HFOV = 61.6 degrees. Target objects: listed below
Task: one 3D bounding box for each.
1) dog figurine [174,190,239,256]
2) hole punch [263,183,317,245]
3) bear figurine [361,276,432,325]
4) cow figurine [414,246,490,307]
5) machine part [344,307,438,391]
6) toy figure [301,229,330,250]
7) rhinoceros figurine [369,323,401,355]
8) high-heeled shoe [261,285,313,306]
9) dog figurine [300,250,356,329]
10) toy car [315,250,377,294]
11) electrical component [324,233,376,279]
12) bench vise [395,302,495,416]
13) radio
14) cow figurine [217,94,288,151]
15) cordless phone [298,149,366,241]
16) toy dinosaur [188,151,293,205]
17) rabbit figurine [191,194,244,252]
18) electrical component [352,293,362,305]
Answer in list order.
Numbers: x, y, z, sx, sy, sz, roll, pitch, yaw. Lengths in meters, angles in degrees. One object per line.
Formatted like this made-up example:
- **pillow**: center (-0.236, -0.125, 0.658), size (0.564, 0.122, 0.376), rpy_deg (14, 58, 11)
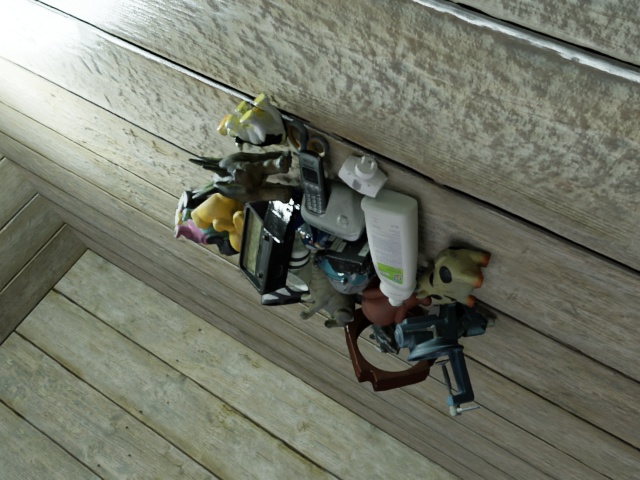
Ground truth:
- **dog figurine**: center (-0.304, -0.041, 1.554), size (0.219, 0.192, 0.108), rpy_deg (19, 125, -25)
- **hole punch**: center (-0.056, -0.056, 1.177), size (0.092, 0.115, 0.142), rpy_deg (5, -159, -30)
- **bear figurine**: center (0.176, 0.115, 1.228), size (0.120, 0.132, 0.195), rpy_deg (35, 139, -3)
- **cow figurine**: center (0.250, 0.076, 1.053), size (0.127, 0.085, 0.194), rpy_deg (22, 157, 14)
- **machine part**: center (0.172, 0.257, 1.320), size (0.087, 0.201, 0.201), rpy_deg (92, 165, -54)
- **toy figure**: center (-0.001, -0.005, 1.246), size (0.154, 0.064, 0.057), rpy_deg (-172, 65, -71)
- **rhinoceros figurine**: center (0.189, 0.274, 1.539), size (0.112, 0.073, 0.190), rpy_deg (21, 154, 27)
- **high-heeled shoe**: center (-0.051, 0.191, 1.611), size (0.249, 0.145, 0.086), rpy_deg (33, 158, 8)
- **dog figurine**: center (0.045, 0.118, 1.372), size (0.172, 0.121, 0.190), rpy_deg (12, 122, -19)
- **toy car**: center (0.061, 0.073, 1.237), size (0.162, 0.109, 0.102), rpy_deg (9, 107, 51)
- **electrical component**: center (0.075, 0.015, 1.128), size (0.134, 0.115, 0.058), rpy_deg (15, 146, 42)
- **bench vise**: center (0.278, 0.240, 1.130), size (0.224, 0.240, 0.129), rpy_deg (-3, 159, -20)
- **radio**: center (-0.134, 0.021, 1.334), size (0.131, 0.073, 0.229), rpy_deg (48, 142, 33)
- **cow figurine**: center (-0.128, -0.212, 1.023), size (0.098, 0.068, 0.167), rpy_deg (42, 160, -28)
- **cordless phone**: center (0.028, -0.094, 1.026), size (0.147, 0.089, 0.184), rpy_deg (24, 151, 25)
- **toy dinosaur**: center (-0.152, -0.130, 1.067), size (0.199, 0.105, 0.471), rpy_deg (3, -174, -3)
- **rabbit figurine**: center (-0.222, -0.052, 1.407), size (0.162, 0.122, 0.173), rpy_deg (-24, 100, 39)
- **electrical component**: center (0.128, 0.155, 1.432), size (0.078, 0.045, 0.102), rpy_deg (17, 178, -43)
